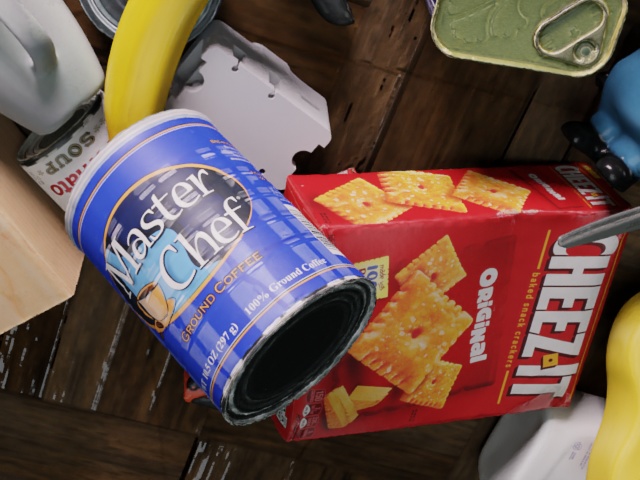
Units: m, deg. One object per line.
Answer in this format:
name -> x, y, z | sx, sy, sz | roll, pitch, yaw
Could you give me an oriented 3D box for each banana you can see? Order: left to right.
banana -> -0.066, -0.128, 0.569 | 0.198, 0.037, 0.070 | -44, 74, 24

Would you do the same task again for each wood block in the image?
wood block -> -0.237, -0.045, 0.632 | 0.090, 0.091, 0.206 | -27, 119, 14

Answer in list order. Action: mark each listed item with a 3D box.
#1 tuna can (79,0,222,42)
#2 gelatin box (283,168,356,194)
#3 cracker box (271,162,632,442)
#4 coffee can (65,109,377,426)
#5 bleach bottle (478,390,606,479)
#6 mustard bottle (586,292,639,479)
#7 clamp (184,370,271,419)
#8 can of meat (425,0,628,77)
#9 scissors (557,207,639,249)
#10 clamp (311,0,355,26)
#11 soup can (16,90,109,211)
tuna can -> -0.096, -0.152, 0.606 | 0.086, 0.034, 0.086 | -1, 121, -2
gelatin box -> -0.005, 0.001, 0.708 | 0.089, 0.030, 0.073 | -20, 119, 10
cracker box -> 0.077, 0.039, 0.681 | 0.213, 0.072, 0.164 | -3, 123, -20
coffee can -> -0.054, 0.013, 0.567 | 0.102, 0.140, 0.103 | -36, 155, -20
bleach bottle -> 0.255, 0.184, 0.815 | 0.250, 0.068, 0.103 | 18, 117, -16
mustard bottle -> 0.241, 0.092, 0.731 | 0.096, 0.058, 0.191 | 7, 92, -19
clamp -> -0.012, 0.079, 0.751 | 0.171, 0.039, 0.120 | -4, 116, -8
can of meat -> 0.108, -0.138, 0.596 | 0.102, 0.084, 0.057 | 7, 121, -7
scissors -> 0.226, -0.009, 0.674 | 0.201, 0.016, 0.096 | -26, 137, -18
clamp -> -0.033, -0.214, 0.569 | 0.209, 0.036, 0.165 | 16, 117, -15
soup can -> -0.127, -0.034, 0.658 | 0.068, 0.068, 0.102 | -32, 117, 15
